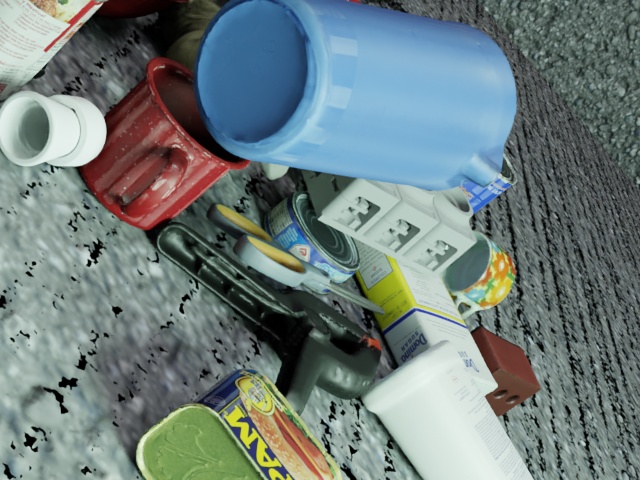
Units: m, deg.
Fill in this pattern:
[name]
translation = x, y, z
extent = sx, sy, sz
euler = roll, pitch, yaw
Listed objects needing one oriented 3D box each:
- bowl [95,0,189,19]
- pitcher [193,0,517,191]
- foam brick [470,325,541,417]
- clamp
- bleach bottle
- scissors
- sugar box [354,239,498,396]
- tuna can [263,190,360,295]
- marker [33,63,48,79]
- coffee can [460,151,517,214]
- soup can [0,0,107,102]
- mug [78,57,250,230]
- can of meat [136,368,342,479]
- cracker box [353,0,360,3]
[bowl]
translation = -0.182, -0.230, 0.860
extent = 0.162, 0.055, 0.162
euler = 38, 21, -18
[pitcher]
translation = 0.021, -0.111, 0.750
extent = 0.242, 0.149, 0.145
euler = -1, 95, -55
[foam brick]
translation = 0.158, 0.123, 0.994
extent = 0.078, 0.053, 0.051
euler = 27, 31, -44
[clamp]
translation = -0.012, 0.074, 0.739
extent = 0.209, 0.036, 0.165
euler = 28, 23, -50
[bleach bottle]
translation = 0.133, 0.200, 0.808
extent = 0.251, 0.068, 0.102
euler = 57, 22, 9
[scissors]
translation = -0.019, 0.016, 0.812
extent = 0.096, 0.016, 0.201
euler = 41, 8, 25
[sugar box]
translation = 0.085, 0.062, 0.954
extent = 0.093, 0.048, 0.176
euler = 23, 37, -48
[tuna can]
translation = -0.006, 0.001, 0.884
extent = 0.086, 0.034, 0.086
euler = 42, 23, -23
[marker]
translation = -0.221, -0.160, 0.729
extent = 0.121, 0.020, 0.020
euler = 56, 22, 12
[coffee can]
translation = 0.108, -0.055, 1.058
extent = 0.102, 0.140, 0.103
euler = 42, 23, -23
[soup can]
translation = -0.185, -0.140, 0.653
extent = 0.068, 0.102, 0.068
euler = 42, 23, -23
[mug]
translation = -0.106, -0.054, 0.701
extent = 0.093, 0.082, 0.117
euler = 40, 23, -26
[can of meat]
translation = -0.040, 0.126, 0.582
extent = 0.102, 0.057, 0.083
euler = 52, 19, 3
[cracker box]
translation = 0.014, -0.261, 1.300
extent = 0.213, 0.072, 0.164
euler = 38, 25, -33
